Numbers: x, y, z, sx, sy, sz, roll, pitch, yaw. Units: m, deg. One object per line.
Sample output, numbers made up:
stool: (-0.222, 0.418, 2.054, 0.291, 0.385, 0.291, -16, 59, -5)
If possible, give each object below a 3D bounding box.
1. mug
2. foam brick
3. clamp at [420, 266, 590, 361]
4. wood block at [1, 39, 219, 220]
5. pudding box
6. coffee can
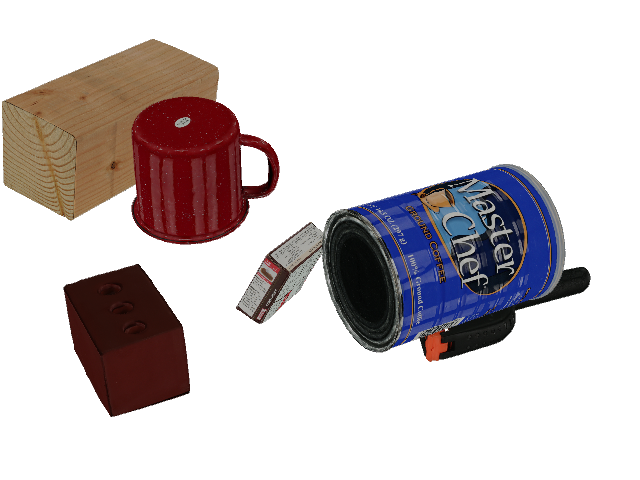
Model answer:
mug: (-0.090, -0.057, 0.821, 0.117, 0.081, 0.093, 2, 39, 0)
foam brick: (-0.120, 0.061, 0.660, 0.052, 0.051, 0.078, -17, 37, -24)
clamp: (0.143, 0.052, 1.027, 0.165, 0.036, 0.209, 19, 33, 32)
wood block: (-0.197, -0.112, 1.026, 0.090, 0.091, 0.205, 26, 37, 21)
pudding box: (-0.042, 0.037, 1.252, 0.039, 0.090, 0.113, 35, 32, 8)
coffee can: (0.086, 0.011, 0.759, 0.140, 0.103, 0.103, -16, 7, -25)
